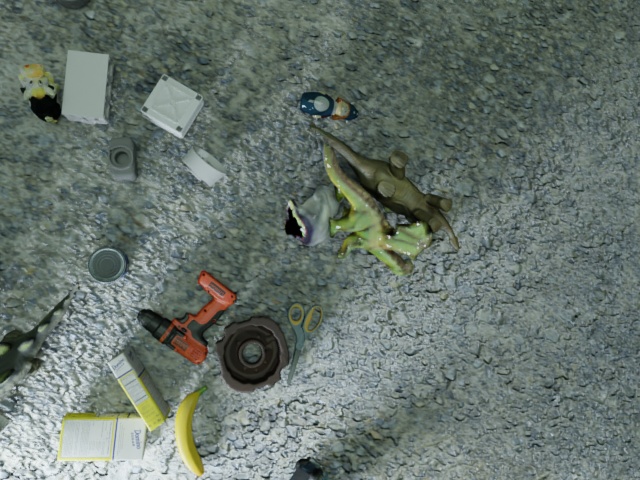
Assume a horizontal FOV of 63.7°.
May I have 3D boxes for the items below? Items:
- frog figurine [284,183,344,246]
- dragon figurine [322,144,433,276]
[{"bbox_3d":[0.004,-0.063,1.243,0.161,0.134,0.124,-24,38,-26],"label":"frog figurine"},{"bbox_3d":[0.141,-0.044,1.173,0.243,0.125,0.401,11,-35,22],"label":"dragon figurine"}]
